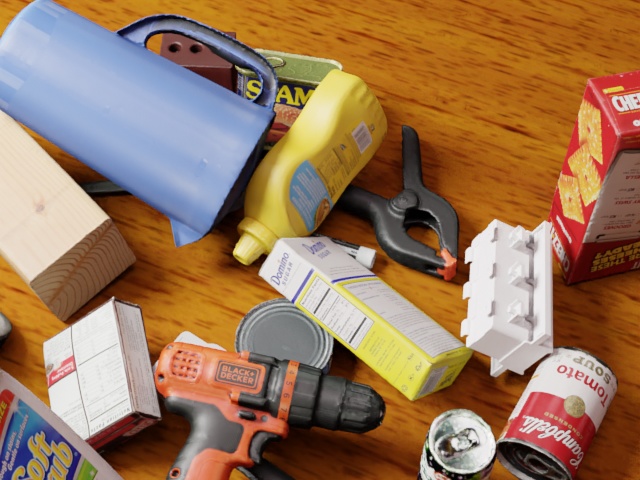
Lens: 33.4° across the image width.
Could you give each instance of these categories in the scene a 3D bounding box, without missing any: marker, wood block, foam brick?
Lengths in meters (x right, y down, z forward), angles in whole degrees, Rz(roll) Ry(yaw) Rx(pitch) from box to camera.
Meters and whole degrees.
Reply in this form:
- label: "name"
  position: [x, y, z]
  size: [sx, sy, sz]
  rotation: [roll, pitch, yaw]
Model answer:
- label: "marker"
  position: [-0.007, 0.001, 1.005]
  size: [0.121, 0.020, 0.020]
  rotation: [17, 59, 11]
- label: "wood block"
  position: [-0.276, -0.036, 0.980]
  size: [0.090, 0.090, 0.206]
  rotation: [-41, 65, -13]
- label: "foam brick"
  position: [-0.125, -0.181, 1.103]
  size: [0.078, 0.051, 0.053]
  rotation: [1, 57, 1]

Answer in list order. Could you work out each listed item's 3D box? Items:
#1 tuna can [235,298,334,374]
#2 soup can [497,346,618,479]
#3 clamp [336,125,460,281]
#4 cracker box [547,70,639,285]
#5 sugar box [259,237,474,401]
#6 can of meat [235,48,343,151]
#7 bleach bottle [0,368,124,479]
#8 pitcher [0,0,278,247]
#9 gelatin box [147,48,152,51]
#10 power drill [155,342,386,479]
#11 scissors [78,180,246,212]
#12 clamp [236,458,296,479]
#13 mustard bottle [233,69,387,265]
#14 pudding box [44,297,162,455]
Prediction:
- label: "tuna can"
  position: [-0.031, 0.096, 0.935]
  size: [0.086, 0.034, 0.086]
  rotation: [0, 57, 0]
- label: "soup can"
  position: [0.196, 0.147, 0.882]
  size: [0.068, 0.068, 0.102]
  rotation: [27, 60, 16]
- label: "clamp"
  position: [0.084, -0.037, 1.017]
  size: [0.120, 0.039, 0.172]
  rotation: [-40, 65, -11]
- label: "cracker box"
  position: [0.297, -0.060, 0.928]
  size: [0.164, 0.214, 0.072]
  rotation: [-11, 56, -8]
- label: "sugar box"
  position: [0.039, 0.064, 0.922]
  size: [0.176, 0.093, 0.048]
  rotation: [36, 107, 23]
- label: "can of meat"
  position: [-0.033, -0.134, 1.046]
  size: [0.102, 0.084, 0.057]
  rotation: [10, 33, 7]
- label: "bleach bottle"
  position: [-0.226, 0.164, 0.769]
  size: [0.068, 0.250, 0.102]
  rotation: [-2, 46, 41]
- label: "pitcher"
  position: [-0.164, -0.122, 0.957]
  size: [0.243, 0.145, 0.149]
  rotation: [30, 46, -3]
- label: "gelatin box"
  position: [-0.202, -0.145, 1.067]
  size: [0.030, 0.073, 0.089]
  rotation: [30, 62, 18]
- label: "power drill"
  position: [-0.053, 0.179, 0.818]
  size: [0.184, 0.057, 0.187]
  rotation: [11, 65, 4]
- label: "scissors"
  position: [-0.166, -0.071, 1.051]
  size: [0.202, 0.016, 0.096]
  rotation: [9, 61, 5]
- label: "clamp"
  position: [0.012, 0.250, 0.834]
  size: [0.210, 0.036, 0.164]
  rotation: [6, 61, 6]
- label: "mustard bottle"
  position: [-0.015, -0.056, 0.969]
  size: [0.058, 0.096, 0.191]
  rotation: [26, 71, 31]
- label: "pudding box"
  position: [-0.184, 0.118, 0.894]
  size: [0.090, 0.039, 0.113]
  rotation: [-31, 58, 22]
